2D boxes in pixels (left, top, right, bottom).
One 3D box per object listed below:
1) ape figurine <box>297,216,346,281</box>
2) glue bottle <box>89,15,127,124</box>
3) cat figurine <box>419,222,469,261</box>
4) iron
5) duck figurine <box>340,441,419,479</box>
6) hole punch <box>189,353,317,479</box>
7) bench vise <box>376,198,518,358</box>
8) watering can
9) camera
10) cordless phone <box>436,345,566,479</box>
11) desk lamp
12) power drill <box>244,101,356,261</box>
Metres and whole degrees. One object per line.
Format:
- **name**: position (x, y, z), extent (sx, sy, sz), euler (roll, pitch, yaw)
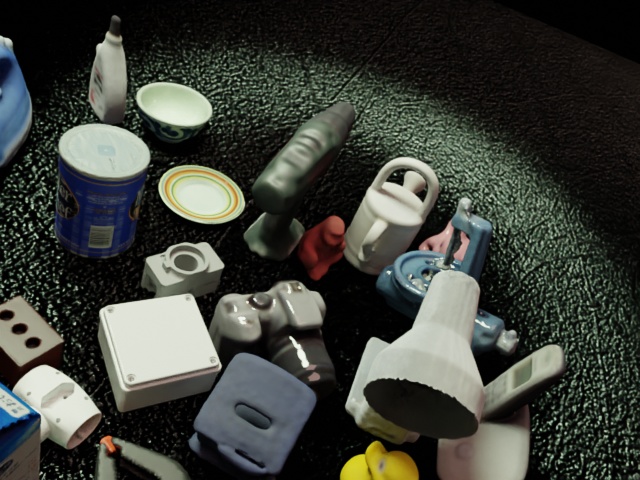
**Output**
- **ape figurine**: position (0.008, 0.003, 0.852), extent (0.078, 0.092, 0.076), euler (-1, 46, -29)
- **glue bottle**: position (-0.331, -0.273, 0.904), extent (0.037, 0.173, 0.078), euler (-18, 56, -40)
- **cat figurine**: position (0.211, 0.016, 0.928), extent (0.067, 0.117, 0.128), euler (21, 40, -6)
- **iron**: position (-0.463, -0.207, 0.786), extent (0.119, 0.141, 0.258), euler (15, 41, -13)
- **duck figurine**: position (0.077, 0.264, 0.610), extent (0.078, 0.086, 0.104), euler (-19, 57, -41)
- **hole punch**: position (-0.069, 0.191, 0.606), extent (0.108, 0.091, 0.101), euler (29, 39, 3)
- **bench vise**: position (0.200, 0.057, 0.796), extent (0.207, 0.219, 0.122), euler (31, 40, 5)
- **watering can**: position (0.113, -0.049, 0.885), extent (0.101, 0.194, 0.173), euler (19, 40, -9)
- **camera**: position (-0.043, 0.124, 0.685), extent (0.143, 0.100, 0.136), euler (-3, 48, -31)
- **cordless phone**: position (0.217, 0.210, 0.666), extent (0.094, 0.185, 0.147), euler (25, 39, -1)
- **desk lamp**: position (0.109, 0.146, 0.655), extent (0.118, 0.213, 0.203), euler (26, 39, 0)
- **power drill**: position (-0.034, -0.079, 0.827), extent (0.075, 0.208, 0.230), euler (30, 40, 5)
